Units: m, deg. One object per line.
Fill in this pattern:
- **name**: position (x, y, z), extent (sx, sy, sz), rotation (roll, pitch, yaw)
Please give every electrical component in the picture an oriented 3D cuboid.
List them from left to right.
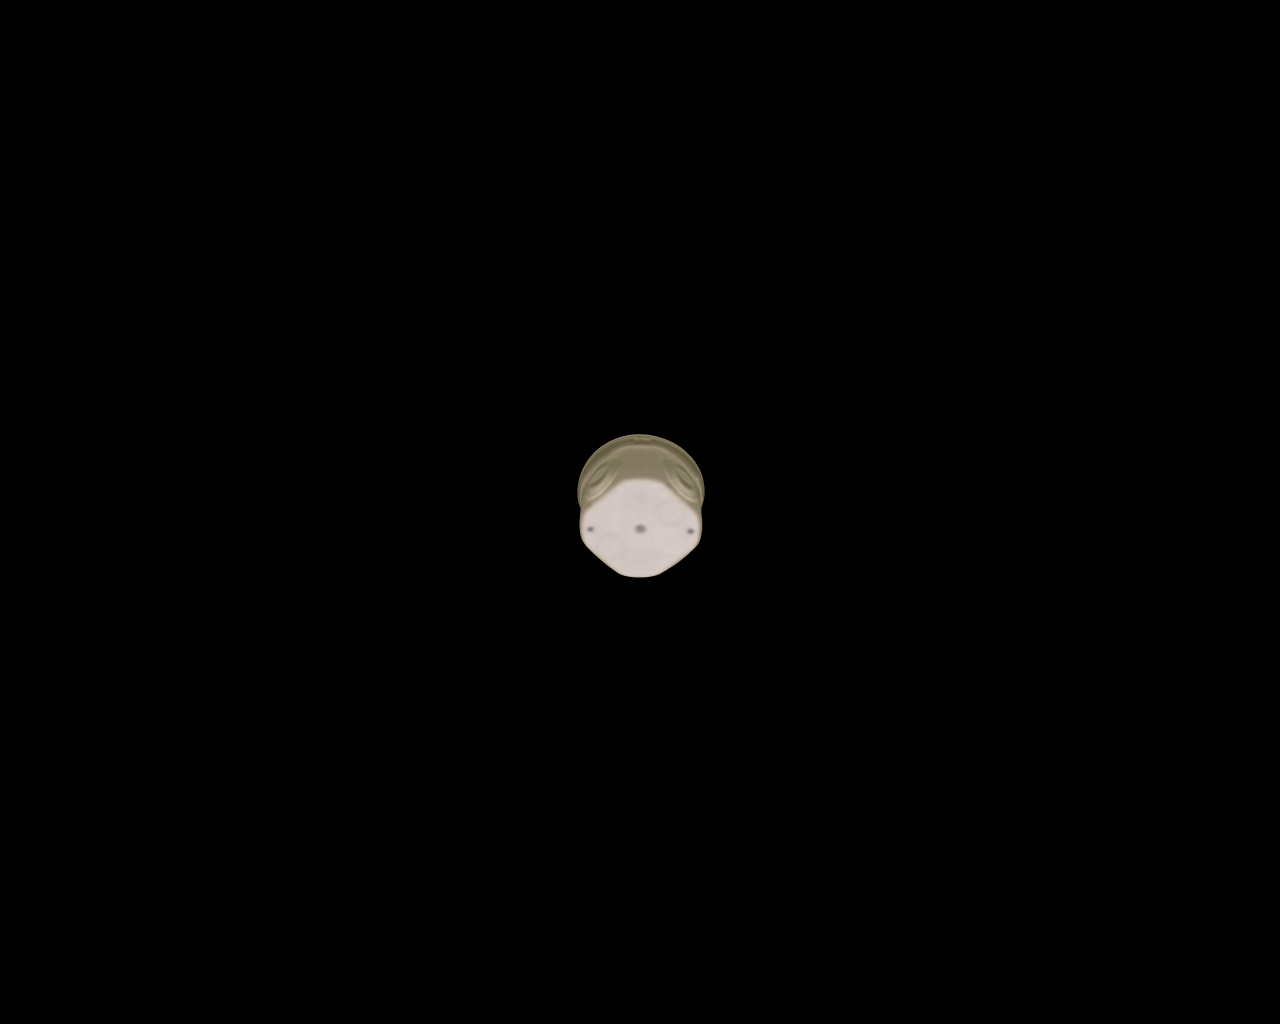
- **electrical component**: position (0.001, -0.003, 0.650), extent (0.080, 0.080, 0.051), rotation (0, 32, 0)
